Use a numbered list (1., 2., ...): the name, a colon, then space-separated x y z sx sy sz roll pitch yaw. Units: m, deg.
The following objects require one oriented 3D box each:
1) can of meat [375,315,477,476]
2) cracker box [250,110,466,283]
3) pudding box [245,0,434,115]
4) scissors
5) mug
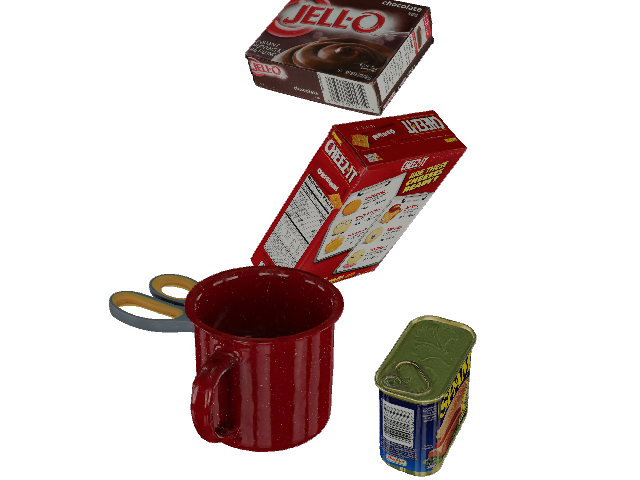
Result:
1. can of meat: 0.084 0.124 0.853 0.057 0.084 0.102 14 37 22
2. cracker box: 0.037 -0.040 1.167 0.163 0.072 0.214 -15 -31 -43
3. pudding box: 0.015 -0.144 0.794 0.114 0.090 0.039 19 -32 26
4. scissors: -0.082 0.068 0.924 0.202 0.016 0.096 12 27 10
5. mug: -0.039 0.076 0.627 0.093 0.081 0.117 12 28 22
